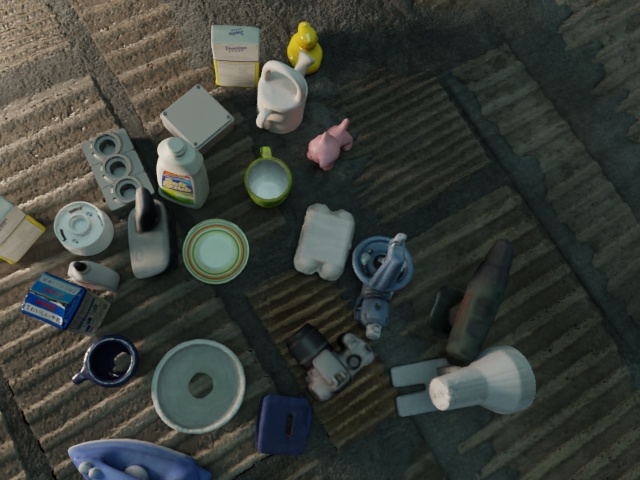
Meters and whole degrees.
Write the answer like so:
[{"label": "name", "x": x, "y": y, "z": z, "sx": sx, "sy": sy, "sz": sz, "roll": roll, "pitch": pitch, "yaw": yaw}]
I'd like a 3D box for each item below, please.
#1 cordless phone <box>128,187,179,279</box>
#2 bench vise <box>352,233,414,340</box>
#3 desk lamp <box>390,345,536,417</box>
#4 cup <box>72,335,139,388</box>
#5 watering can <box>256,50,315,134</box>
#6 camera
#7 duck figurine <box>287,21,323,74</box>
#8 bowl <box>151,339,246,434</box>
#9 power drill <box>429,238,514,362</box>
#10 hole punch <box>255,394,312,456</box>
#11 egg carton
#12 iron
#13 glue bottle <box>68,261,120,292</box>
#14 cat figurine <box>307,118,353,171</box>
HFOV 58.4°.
[{"label": "cordless phone", "x": -0.317, "y": -0.012, "z": 1.053, "sx": 0.094, "sy": 0.185, "sz": 0.147, "roll": -10, "pitch": 78, "yaw": -10}, {"label": "bench vise", "x": 0.130, "y": 0.077, "z": 1.077, "sx": 0.121, "sy": 0.219, "sz": 0.207, "roll": -7, "pitch": 78, "yaw": -9}, {"label": "desk lamp", "x": 0.257, "y": 0.270, "z": 1.053, "sx": 0.203, "sy": 0.213, "sz": 0.118, "roll": -9, "pitch": 78, "yaw": -10}, {"label": "cup", "x": -0.380, "y": 0.227, "z": 1.033, "sx": 0.118, "sy": 0.095, "sz": 0.091, "roll": -29, "pitch": 82, "yaw": -13}, {"label": "watering can", "x": -0.073, "y": -0.305, "z": 1.153, "sx": 0.101, "sy": 0.194, "sz": 0.173, "roll": 12, "pitch": 75, "yaw": -5}, {"label": "camera", "x": 0.012, "y": 0.216, "z": 1.089, "sx": 0.143, "sy": 0.100, "sz": 0.137, "roll": -39, "pitch": 85, "yaw": -15}, {"label": "duck figurine", "x": -0.029, "y": -0.422, "z": 1.243, "sx": 0.077, "sy": 0.086, "sz": 0.104, "roll": -7, "pitch": 78, "yaw": -9}, {"label": "bowl", "x": -0.221, "y": 0.269, "z": 1.057, "sx": 0.167, "sy": 0.074, "sz": 0.167, "roll": 2, "pitch": 76, "yaw": -8}, {"label": "power drill", "x": 0.285, "y": 0.120, "z": 1.095, "sx": 0.075, "sy": 0.208, "sz": 0.230, "roll": 22, "pitch": 75, "yaw": -2}, {"label": "hole punch", "x": -0.065, "y": 0.338, "z": 1.054, "sx": 0.101, "sy": 0.091, "sz": 0.109, "roll": 8, "pitch": 76, "yaw": -6}, {"label": "egg carton", "x": 0.011, "y": 0.004, "z": 1.156, "sx": 0.107, "sy": 0.069, "sz": 0.150, "roll": 14, "pitch": 75, "yaw": -4}, {"label": "iron", "x": -0.322, "y": 0.409, "z": 0.974, "sx": 0.258, "sy": 0.141, "sz": 0.119, "roll": 20, "pitch": 75, "yaw": -3}, {"label": "glue bottle", "x": -0.414, "y": 0.060, "z": 1.028, "sx": 0.078, "sy": 0.173, "sz": 0.037, "roll": 8, "pitch": 76, "yaw": -6}, {"label": "cat figurine", "x": 0.021, "y": -0.199, "z": 1.181, "sx": 0.067, "sy": 0.117, "sz": 0.128, "roll": 38, "pitch": 75, "yaw": 2}]
